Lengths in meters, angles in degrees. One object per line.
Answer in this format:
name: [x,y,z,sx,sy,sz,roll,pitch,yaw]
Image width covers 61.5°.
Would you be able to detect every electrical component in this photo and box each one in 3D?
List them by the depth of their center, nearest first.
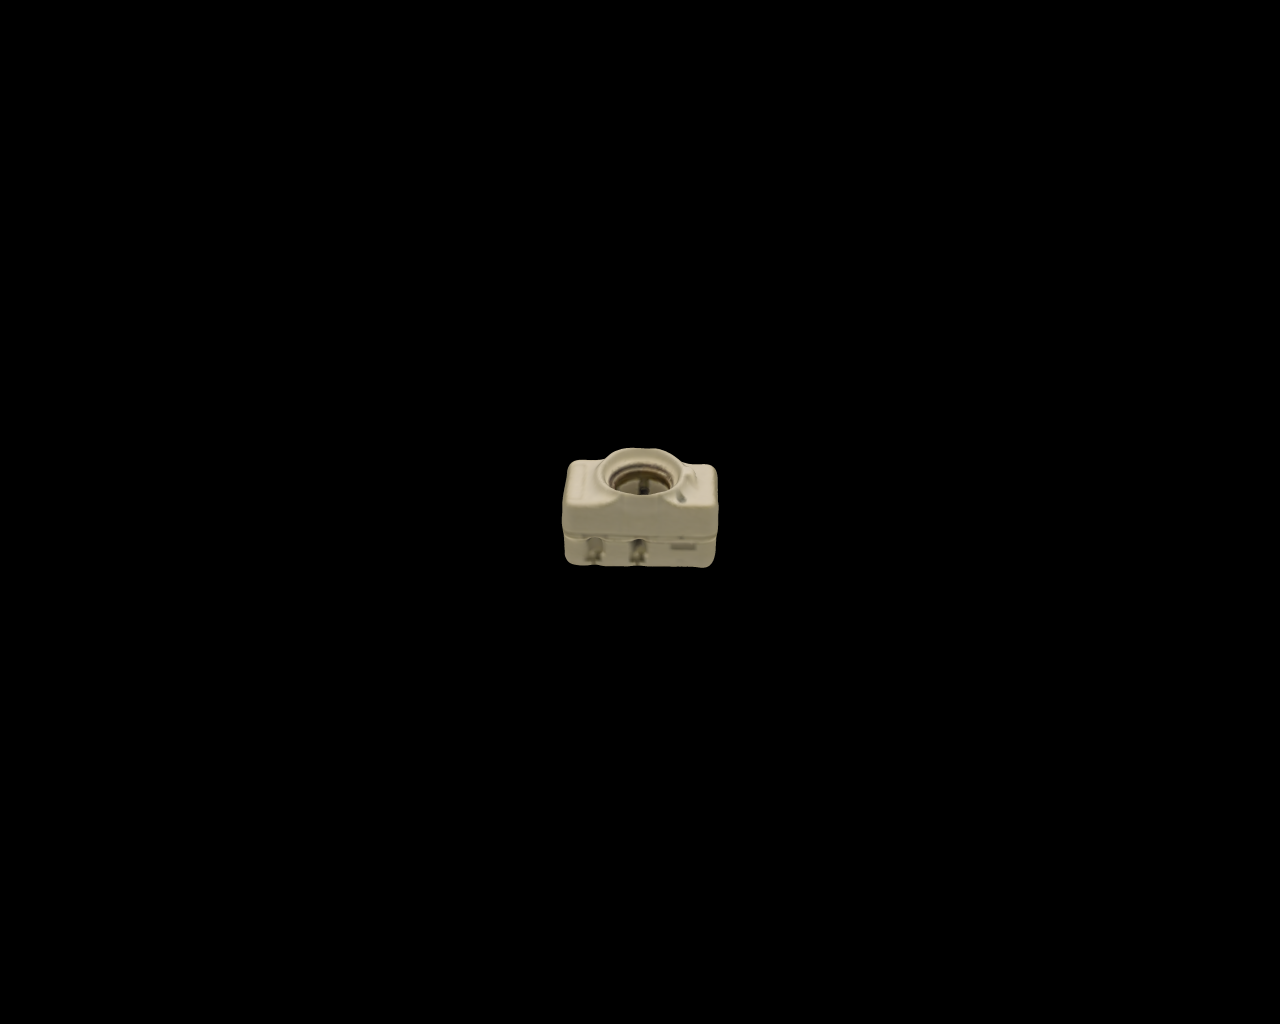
electrical component: [0.001,-0.003,0.650,0.089,0.055,0.050,2,36,2]
